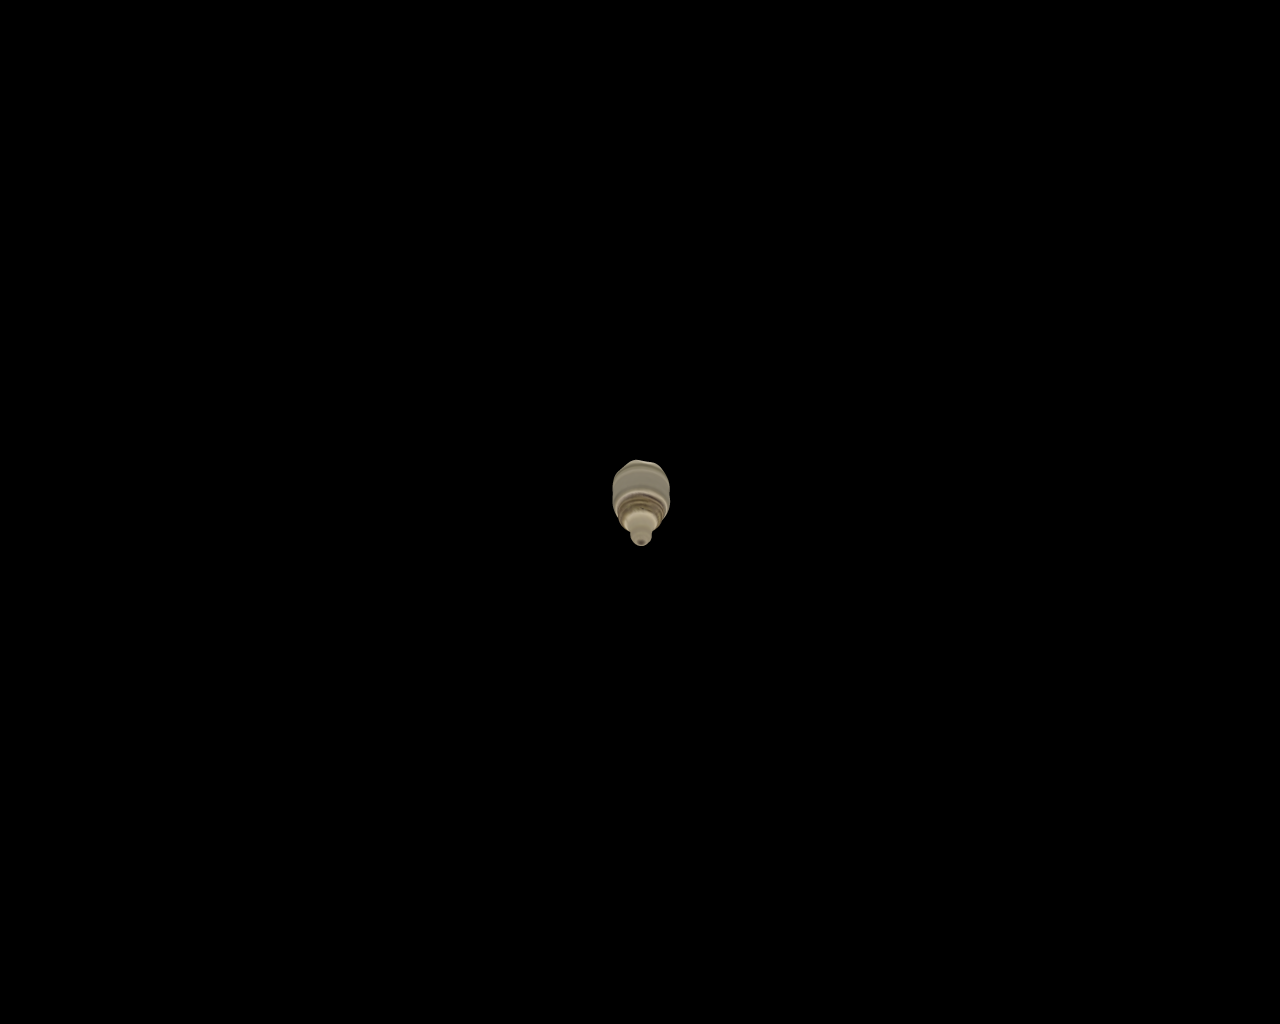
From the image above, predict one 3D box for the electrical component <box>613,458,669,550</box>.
[{"bbox_3d":[0.001,-0.003,0.650,0.035,0.035,0.061,0,43,0],"label":"electrical component"}]
